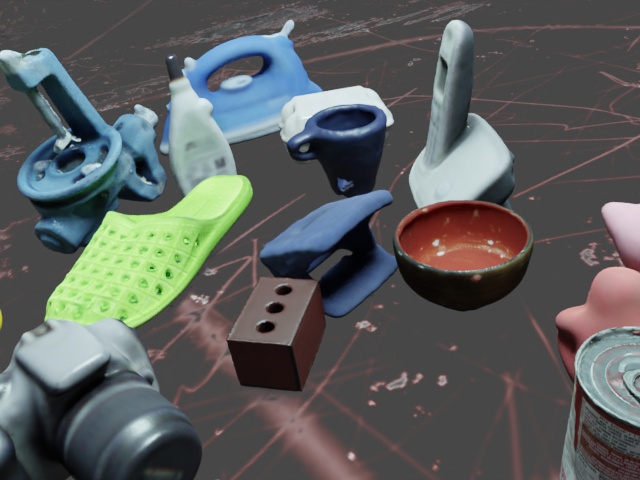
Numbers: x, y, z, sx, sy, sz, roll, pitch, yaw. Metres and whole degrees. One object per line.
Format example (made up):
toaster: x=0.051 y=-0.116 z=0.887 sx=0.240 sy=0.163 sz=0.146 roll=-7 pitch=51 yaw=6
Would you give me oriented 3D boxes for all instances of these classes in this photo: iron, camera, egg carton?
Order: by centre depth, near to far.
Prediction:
camera: x=-0.154 y=0.121 z=0.363 sx=0.136 sy=0.101 sz=0.143 roll=21 pitch=43 yaw=38
egg carton: x=0.020 y=-0.156 z=0.772 sx=0.150 sy=0.069 sz=0.107 roll=-11 pitch=33 yaw=-3
iron: x=-0.130 y=-0.229 z=0.852 sx=0.259 sy=0.142 sz=0.118 roll=-23 pitch=35 yaw=-20

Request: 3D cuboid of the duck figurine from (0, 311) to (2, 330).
duck figurine: x=-0.339 y=0.068 z=0.502 sx=0.077 sy=0.086 sz=0.104 roll=3 pitch=35 yaw=18

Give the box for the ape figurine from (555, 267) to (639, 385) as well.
ape figurine: x=0.197 y=0.058 z=0.381 sx=0.077 sy=0.092 sz=0.076 roll=19 pitch=42 yaw=36

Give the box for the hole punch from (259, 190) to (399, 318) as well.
hole punch: x=0.005 y=0.002 z=0.514 sx=0.100 sy=0.091 sz=0.109 roll=20 pitch=43 yaw=37

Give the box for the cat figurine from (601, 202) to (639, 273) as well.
cat figurine: x=0.255 y=0.022 z=0.397 sx=0.067 sy=0.118 sz=0.127 roll=-16 pitch=34 yaw=-10

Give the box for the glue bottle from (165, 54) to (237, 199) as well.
glue bottle: x=-0.154 y=-0.136 z=0.688 sx=0.078 sy=0.173 sz=0.037 roll=-22 pitch=35 yaw=-18

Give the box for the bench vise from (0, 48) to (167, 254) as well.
bench vise: x=-0.275 y=-0.122 z=0.653 sx=0.121 sy=0.220 sz=0.207 roll=-4 pitch=33 yaw=8

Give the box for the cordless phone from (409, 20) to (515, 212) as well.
cordless phone: x=0.137 y=-0.110 z=0.565 sx=0.094 sy=0.185 sz=0.147 roll=-10 pitch=33 yaw=-1

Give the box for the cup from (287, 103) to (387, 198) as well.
cup: x=0.023 y=-0.092 z=0.649 sx=0.118 sy=0.095 sz=0.091 roll=-22 pitch=35 yaw=-19
